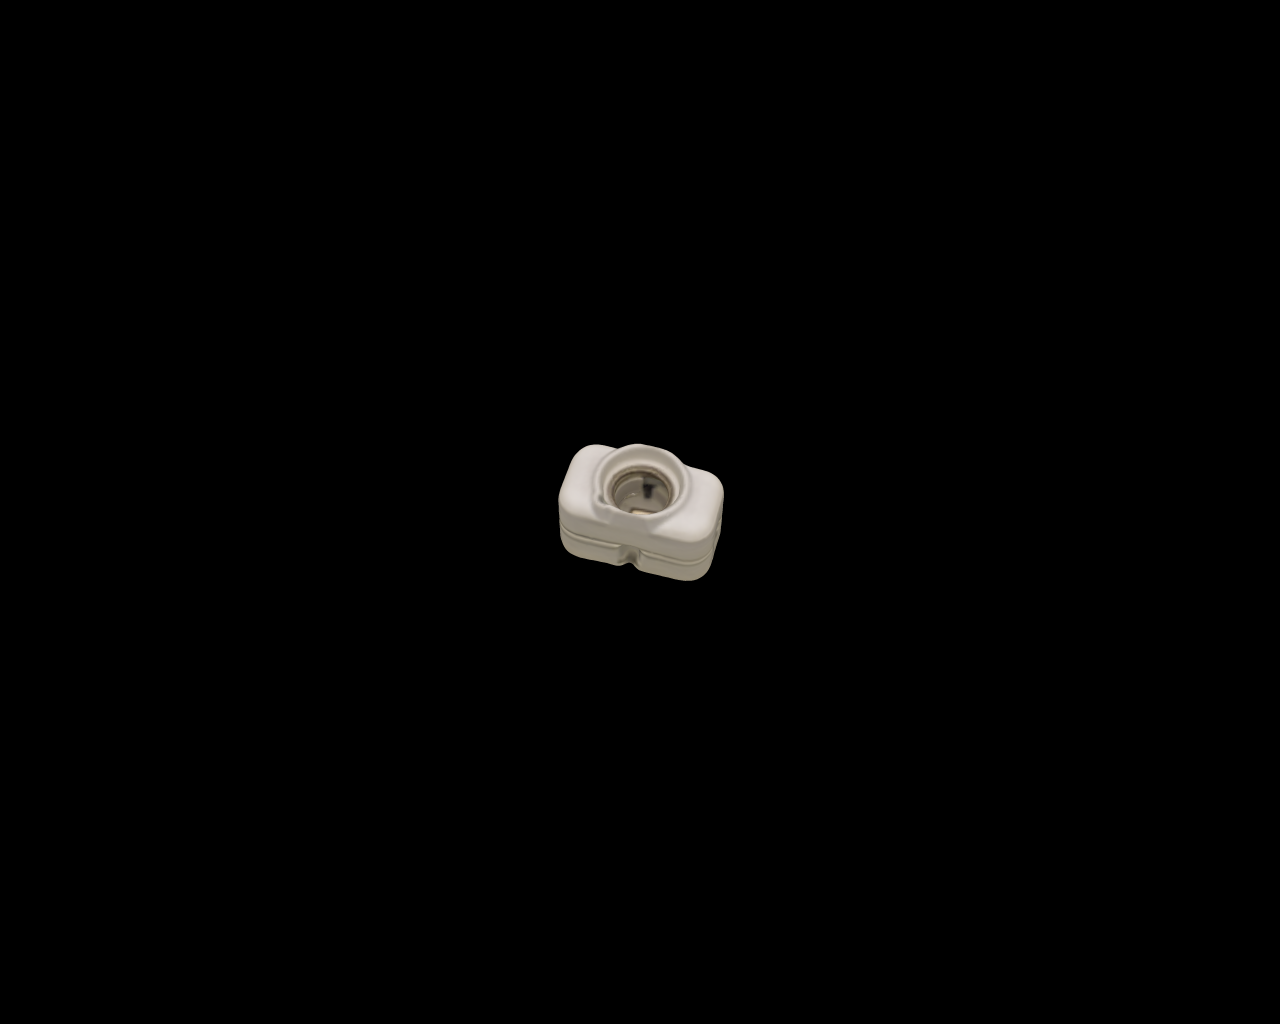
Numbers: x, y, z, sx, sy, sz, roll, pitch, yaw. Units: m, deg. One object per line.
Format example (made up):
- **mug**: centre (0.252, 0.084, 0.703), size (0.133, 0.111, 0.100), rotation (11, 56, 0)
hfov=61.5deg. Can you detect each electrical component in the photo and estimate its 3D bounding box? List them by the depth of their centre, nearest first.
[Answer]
- **electrical component**: centre (0.001, -0.003, 0.650), size (0.095, 0.054, 0.059), rotation (14, -32, 9)
